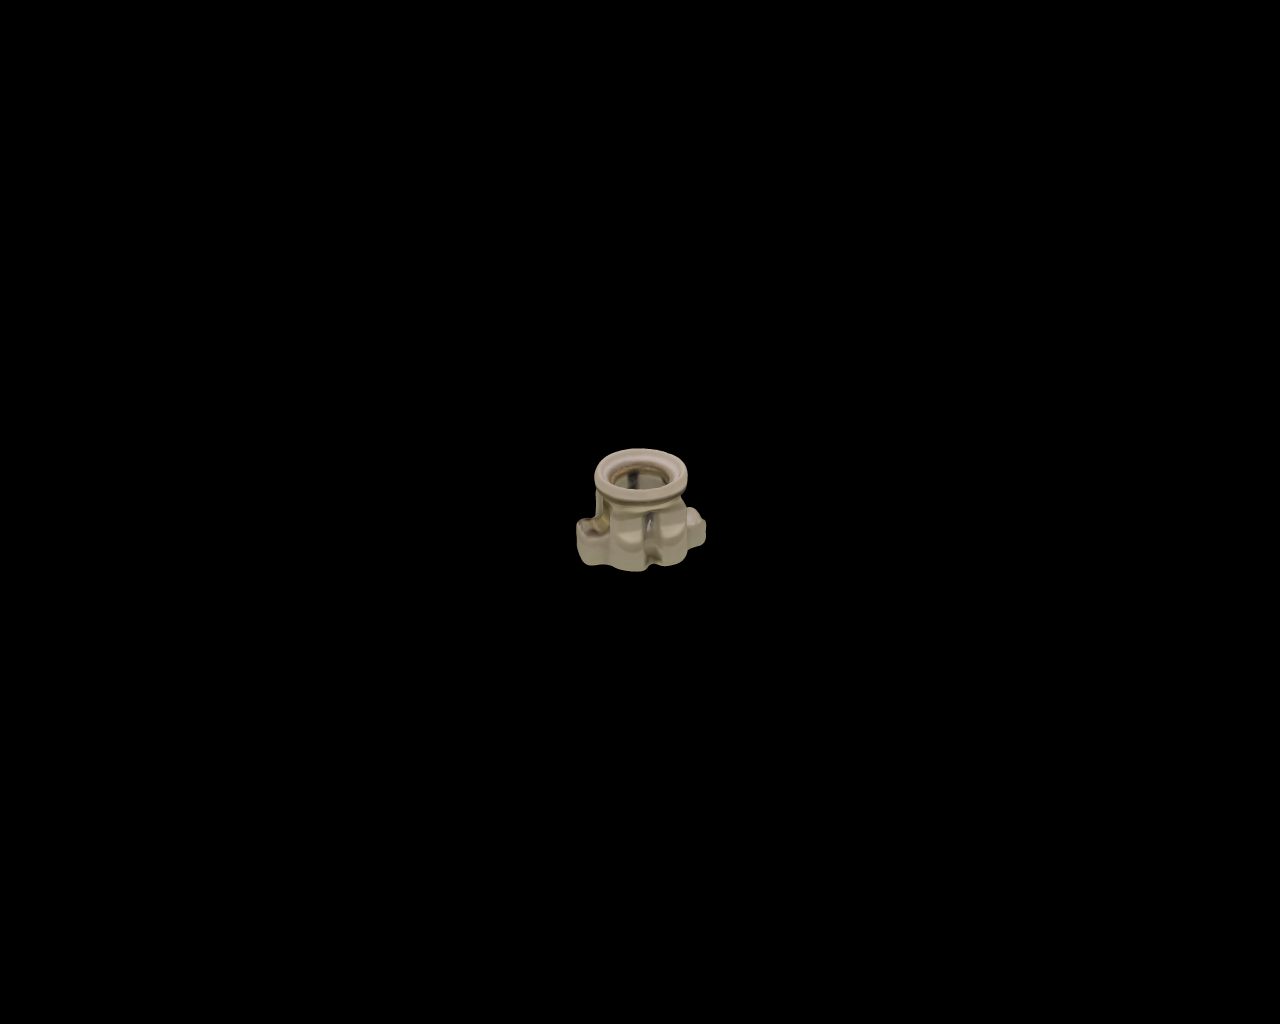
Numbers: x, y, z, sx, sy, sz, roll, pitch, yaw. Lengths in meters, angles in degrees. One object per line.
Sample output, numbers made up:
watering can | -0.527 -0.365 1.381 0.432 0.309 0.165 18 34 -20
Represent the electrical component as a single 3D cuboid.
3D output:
electrical component | 0.001 -0.003 0.650 0.078 0.056 0.058 -8 32 -14
